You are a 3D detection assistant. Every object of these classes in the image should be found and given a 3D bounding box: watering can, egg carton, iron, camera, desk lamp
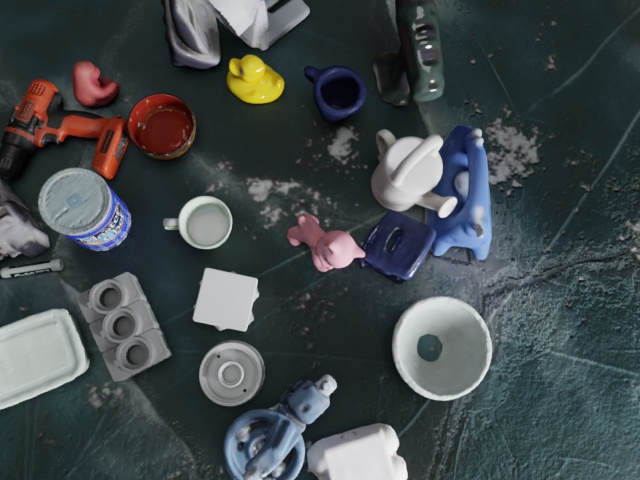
[{"bbox_3d":[0.157,-0.115,0.950,0.173,0.194,0.101,31,77,1],"label":"watering can"},{"bbox_3d":[0.058,0.356,0.909,0.150,0.069,0.107,-16,81,-9],"label":"egg carton"},{"bbox_3d":[0.254,-0.102,0.985,0.118,0.141,0.258,4,78,-5],"label":"iron"},{"bbox_3d":[-0.530,-0.016,0.902,0.137,0.100,0.143,-38,85,-12],"label":"camera"},{"bbox_3d":[-0.116,-0.422,0.971,0.203,0.213,0.118,-43,86,-12],"label":"desk lamp"}]

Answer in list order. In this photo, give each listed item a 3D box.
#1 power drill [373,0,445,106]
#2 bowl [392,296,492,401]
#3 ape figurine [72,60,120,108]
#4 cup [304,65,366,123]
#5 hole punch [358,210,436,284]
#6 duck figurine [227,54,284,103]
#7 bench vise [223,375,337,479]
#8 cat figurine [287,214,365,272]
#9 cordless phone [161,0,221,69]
[{"bbox_3d":[0.150,-0.332,0.985,0.075,0.208,0.229,-11,80,-8],"label":"power drill"},{"bbox_3d":[0.194,0.179,0.956,0.167,0.074,0.167,1,79,-6],"label":"bowl"},{"bbox_3d":[-0.390,-0.271,0.973,0.076,0.092,0.078,-42,85,-12],"label":"ape figurine"},{"bbox_3d":[0.018,-0.254,1.013,0.118,0.095,0.092,34,77,1],"label":"cup"},{"bbox_3d":[0.129,0.011,0.974,0.101,0.091,0.109,31,77,1],"label":"hole punch"},{"bbox_3d":[-0.114,-0.292,1.010,0.104,0.086,0.077,14,78,-3],"label":"duck figurine"},{"bbox_3d":[-0.064,0.275,0.835,0.121,0.219,0.207,28,77,0],"label":"bench vise"},{"bbox_3d":[0.009,0.003,0.949,0.128,0.117,0.067,42,78,3],"label":"cat figurine"},{"bbox_3d":[-0.224,-0.389,0.967,0.094,0.185,0.147,-11,80,-8],"label":"cordless phone"}]
